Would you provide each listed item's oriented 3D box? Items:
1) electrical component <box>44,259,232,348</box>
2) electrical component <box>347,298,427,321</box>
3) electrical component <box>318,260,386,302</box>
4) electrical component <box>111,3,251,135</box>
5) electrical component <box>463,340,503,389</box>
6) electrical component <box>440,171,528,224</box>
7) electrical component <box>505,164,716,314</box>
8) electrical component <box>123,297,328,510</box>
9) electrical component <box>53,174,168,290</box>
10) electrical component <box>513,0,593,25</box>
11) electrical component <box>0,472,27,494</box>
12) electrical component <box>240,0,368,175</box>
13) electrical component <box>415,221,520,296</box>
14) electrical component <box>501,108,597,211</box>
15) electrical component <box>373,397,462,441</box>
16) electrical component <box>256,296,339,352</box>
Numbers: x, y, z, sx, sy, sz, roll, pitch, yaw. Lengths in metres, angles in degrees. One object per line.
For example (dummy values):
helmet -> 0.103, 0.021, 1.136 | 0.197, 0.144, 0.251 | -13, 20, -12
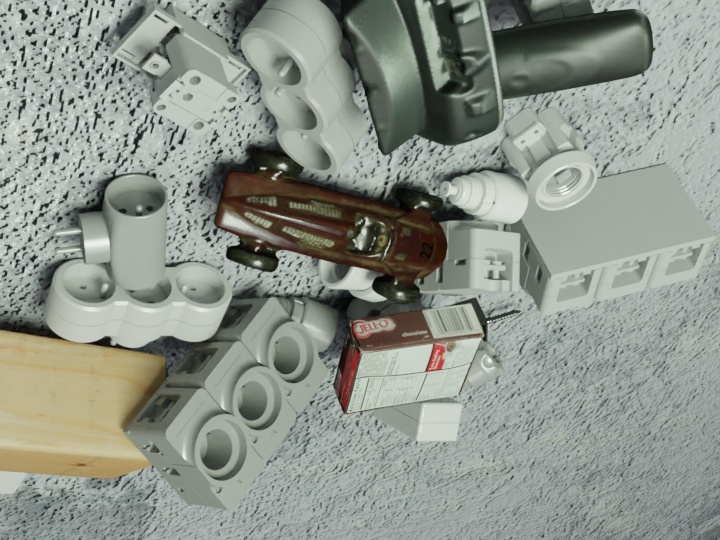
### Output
electrical component -> -0.175, 0.035, 0.836 | 0.138, 0.052, 0.073 | 2, 138, -28
electrical component -> 0.034, 0.053, 0.958 | 0.054, 0.059, 0.095 | -34, 142, 15
electrical component -> 0.000, 0.000, 0.887 | 0.055, 0.045, 0.045 | 20, 127, -43
electrical component -> -0.107, -0.121, 0.665 | 0.042, 0.063, 0.081 | -39, 141, 23
electrical component -> 0.107, 0.098, 1.065 | 0.062, 0.043, 0.043 | -33, 142, 18
electrical component -> 0.099, -0.060, 0.865 | 0.078, 0.040, 0.040 | 6, 135, -33
electrical component -> 0.210, -0.025, 0.924 | 0.150, 0.089, 0.061 | -13, 143, -12
electrical component -> -0.100, 0.104, 0.856 | 0.062, 0.150, 0.089 | -5, 129, 44
electrical component -> -0.178, -0.025, 0.766 | 0.079, 0.044, 0.077 | -8, 141, -19
electrical component -> 0.134, -0.207, 0.688 | 0.074, 0.052, 0.138 | -24, 144, 2
electrical component -> -0.320, 0.142, 0.900 | 0.100, 0.048, 0.099 | 11, 133, -36
electrical component -> -0.025, -0.132, 0.703 | 0.073, 0.052, 0.138 | -57, 154, -22
electrical component -> 0.086, -0.009, 0.884 | 0.050, 0.055, 0.089 | 5, 174, -31
electrical component -> 0.151, -0.085, 0.846 | 0.058, 0.057, 0.078 | -36, 141, 18
electrical component -> 0.058, 0.118, 1.048 | 0.047, 0.083, 0.075 | 5, 98, -31
electrical component -> -0.054, 0.041, 0.916 | 0.078, 0.040, 0.040 | 23, 127, -23
